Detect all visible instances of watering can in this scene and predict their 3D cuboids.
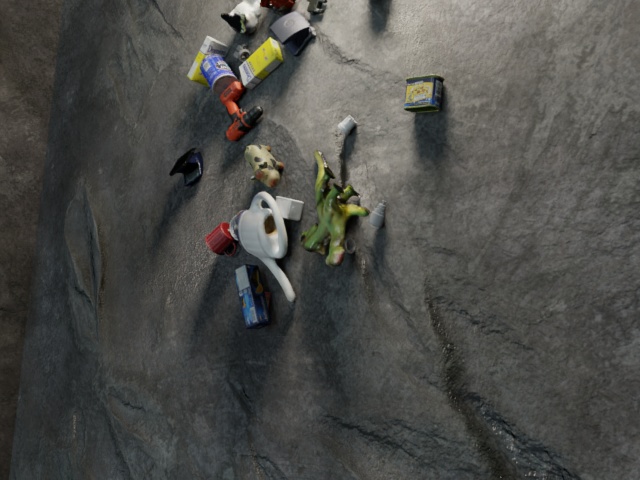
[{"bbox_3d":[-0.170,0.020,1.629,0.224,0.105,0.345,1,103,53],"label":"watering can"}]

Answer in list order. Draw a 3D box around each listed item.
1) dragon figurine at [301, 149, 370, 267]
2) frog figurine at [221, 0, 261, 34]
[{"bbox_3d":[0.005,-0.076,1.504,0.239,0.121,0.419,-54,36,21],"label":"dragon figurine"},{"bbox_3d":[-0.266,-0.842,1.902,0.137,0.121,0.162,-1,46,49],"label":"frog figurine"}]
